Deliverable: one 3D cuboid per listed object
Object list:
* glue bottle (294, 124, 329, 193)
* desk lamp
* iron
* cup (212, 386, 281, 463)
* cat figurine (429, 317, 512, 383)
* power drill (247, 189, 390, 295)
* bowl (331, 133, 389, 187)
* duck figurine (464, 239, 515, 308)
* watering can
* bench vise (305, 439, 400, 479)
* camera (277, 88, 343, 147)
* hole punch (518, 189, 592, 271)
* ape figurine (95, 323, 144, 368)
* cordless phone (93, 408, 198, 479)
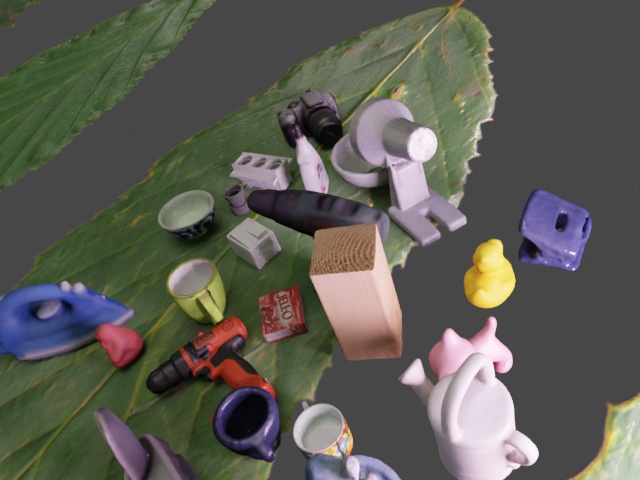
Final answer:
[{"bbox_3d":[-0.023,-0.158,1.141,0.037,0.173,0.078,-6,45,16],"label":"glue bottle"},{"bbox_3d":[0.155,-0.133,1.016,0.118,0.214,0.202,-31,44,-10],"label":"desk lamp"},{"bbox_3d":[-0.494,0.127,1.065,0.258,0.142,0.118,-15,43,7],"label":"iron"},{"bbox_3d":[-0.084,0.272,0.790,0.092,0.095,0.117,-34,44,-13],"label":"cup"},{"bbox_3d":[0.198,0.155,0.779,0.128,0.118,0.067,-36,45,-15],"label":"cat figurine"},{"bbox_3d":[0.009,0.003,0.940,0.228,0.209,0.076,3,48,24],"label":"power drill"},{"bbox_3d":[0.110,-0.159,1.162,0.167,0.075,0.167,-11,44,11],"label":"bowl"},{"bbox_3d":[0.260,0.046,0.888,0.077,0.086,0.105,11,52,30],"label":"duck figurine"},{"bbox_3d":[0.172,0.205,0.683,0.172,0.194,0.101,5,49,26],"label":"watering can"},{"bbox_3d":[0.002,0.301,0.635,0.207,0.220,0.121,-16,43,6],"label":"bench vise"},{"bbox_3d":[-0.016,-0.274,1.309,0.143,0.101,0.136,-25,43,-4],"label":"camera"},{"bbox_3d":[0.372,-0.020,0.906,0.100,0.091,0.109,10,51,30],"label":"hole punch"},{"bbox_3d":[-0.357,0.177,0.997,0.076,0.092,0.077,-17,43,5],"label":"ape figurine"},{"bbox_3d":[-0.232,0.307,0.747,0.094,0.185,0.147,-41,46,-20],"label":"cordless phone"}]
